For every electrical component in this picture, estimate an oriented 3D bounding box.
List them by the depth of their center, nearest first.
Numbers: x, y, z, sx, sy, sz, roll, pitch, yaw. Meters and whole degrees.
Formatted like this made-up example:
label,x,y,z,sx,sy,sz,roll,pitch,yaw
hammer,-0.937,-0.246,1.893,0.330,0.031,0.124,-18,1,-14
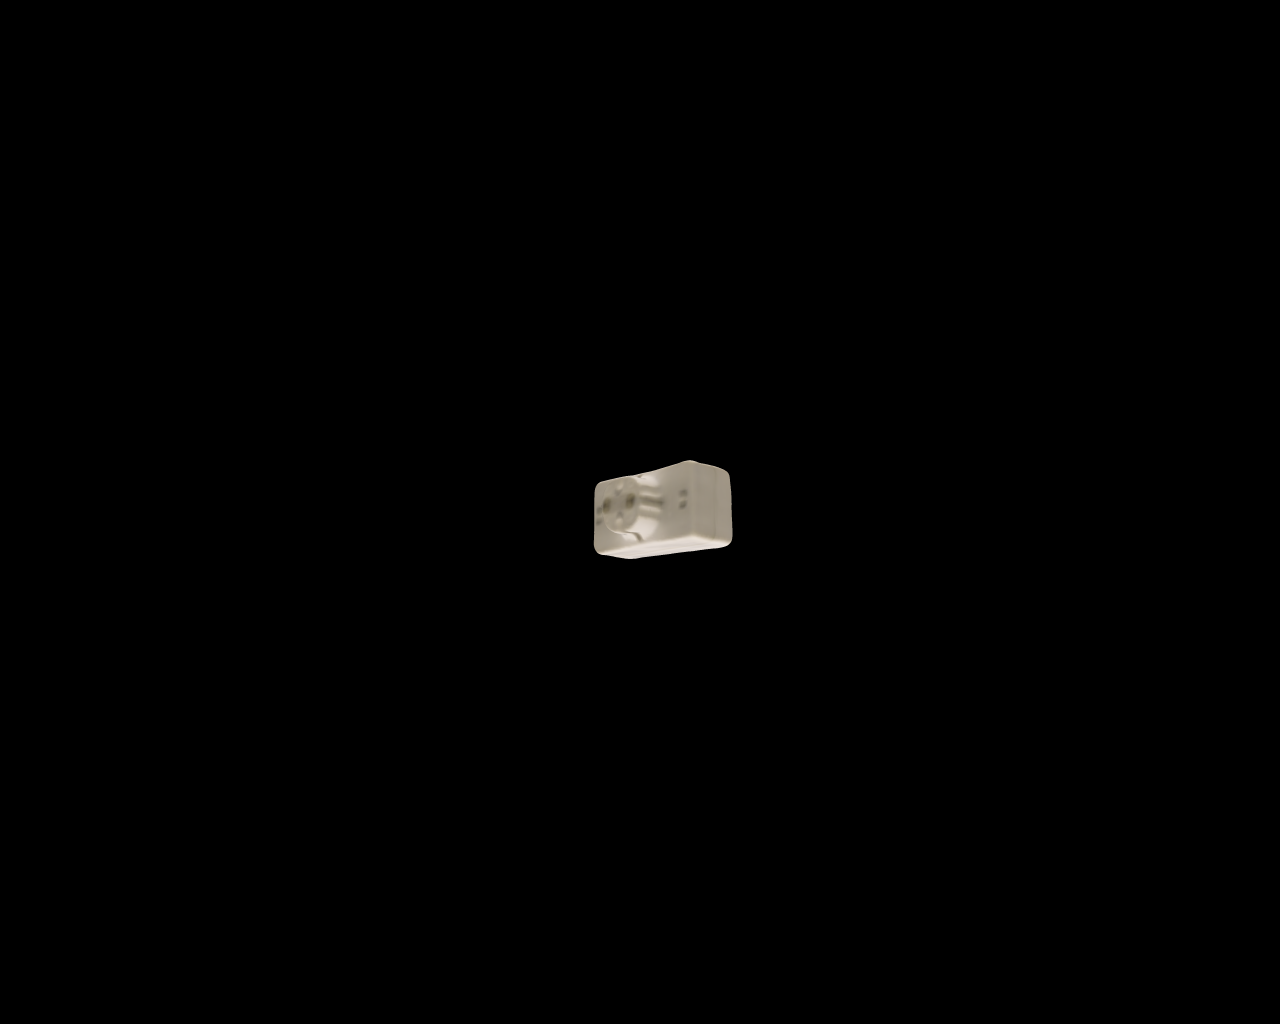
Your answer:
label,x,y,z,sx,sy,sz,roll,pitch,yaw
electrical component,0.001,-0.003,0.650,0.083,0.047,0.076,-11,-16,42
